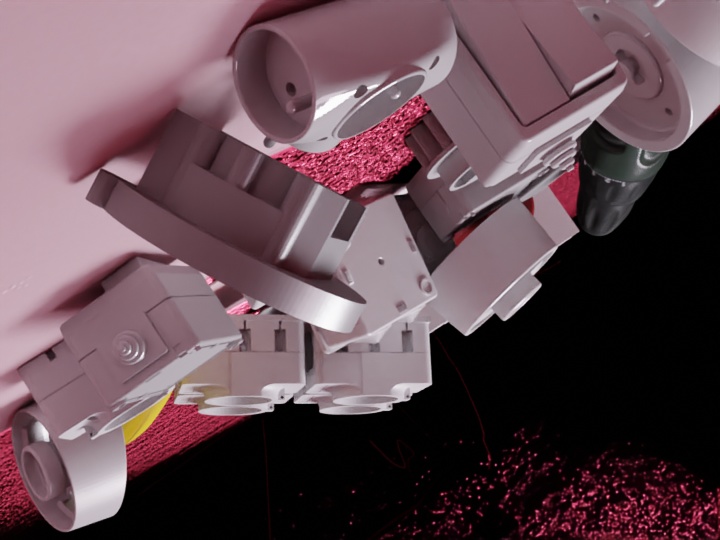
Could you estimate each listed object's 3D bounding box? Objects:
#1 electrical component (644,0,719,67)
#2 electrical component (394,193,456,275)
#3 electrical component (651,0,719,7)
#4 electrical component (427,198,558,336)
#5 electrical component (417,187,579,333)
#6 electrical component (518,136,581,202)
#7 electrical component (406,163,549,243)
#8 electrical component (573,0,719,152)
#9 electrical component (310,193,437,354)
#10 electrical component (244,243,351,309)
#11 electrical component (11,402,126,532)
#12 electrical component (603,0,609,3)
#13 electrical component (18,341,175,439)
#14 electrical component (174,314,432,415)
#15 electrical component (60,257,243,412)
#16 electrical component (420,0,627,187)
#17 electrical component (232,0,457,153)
[{"bbox_3d":[0.202,-0.161,0.552,0.108,0.108,0.060,-29,166,-35],"label":"electrical component"},{"bbox_3d":[0.033,-0.020,0.862,0.051,0.080,0.080,-36,175,-28],"label":"electrical component"},{"bbox_3d":[0.154,-0.152,0.493,0.043,0.077,0.079,-30,173,-34],"label":"electrical component"},{"bbox_3d":[0.104,0.004,0.827,0.108,0.060,0.108,-42,170,-9],"label":"electrical component"},{"bbox_3d":[0.098,-0.025,1.021,0.186,0.105,0.060,-34,174,4],"label":"electrical component"},{"bbox_3d":[0.147,-0.104,0.874,0.061,0.061,0.096,-27,171,-45],"label":"electrical component"},{"bbox_3d":[0.090,-0.075,0.811,0.096,0.061,0.061,-31,173,-25],"label":"electrical component"},{"bbox_3d":[0.173,-0.131,0.635,0.060,0.108,0.108,-38,175,-15],"label":"electrical component"},{"bbox_3d":[0.000,0.000,0.765,0.048,0.099,0.100,-22,-176,45],"label":"electrical component"},{"bbox_3d":[-0.050,-0.011,0.663,0.066,0.047,0.076,-31,175,-16],"label":"electrical component"},{"bbox_3d":[-0.199,0.129,0.752,0.064,0.099,0.099,-21,167,-38],"label":"electrical component"},{"bbox_3d":[0.084,-0.132,0.357,0.081,0.063,0.042,-35,173,7],"label":"electrical component"},{"bbox_3d":[-0.152,0.063,0.659,0.089,0.055,0.050,-33,173,-9],"label":"electrical component"},{"bbox_3d":[-0.048,0.076,0.838,0.186,0.060,0.105,1,165,-13],"label":"electrical component"},{"bbox_3d":[-0.116,0.032,0.586,0.062,0.061,0.096,-35,174,8],"label":"electrical component"},{"bbox_3d":[0.069,-0.086,0.471,0.062,0.096,0.061,-31,172,-19],"label":"electrical component"},{"bbox_3d":[-0.013,-0.071,0.415,0.077,0.044,0.079,-28,171,-39],"label":"electrical component"}]
